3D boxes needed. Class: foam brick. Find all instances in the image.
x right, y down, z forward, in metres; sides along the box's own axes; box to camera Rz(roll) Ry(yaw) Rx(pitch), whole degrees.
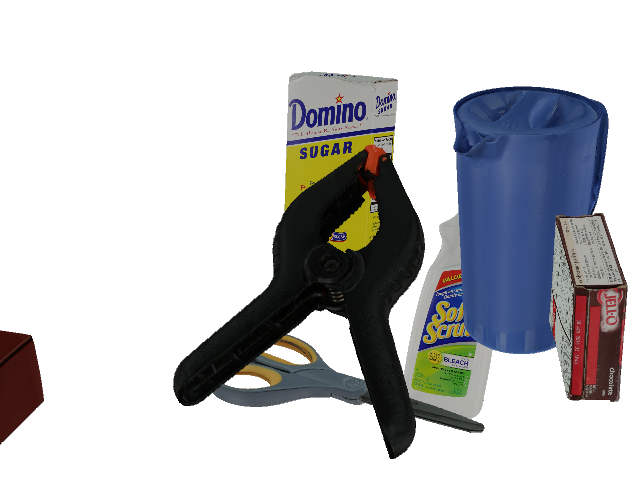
[{"bbox_3d":[-0.224,0.098,0.685,0.053,0.051,0.078,7,29,22],"label":"foam brick"}]

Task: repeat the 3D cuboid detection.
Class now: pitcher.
[{"bbox_3d":[0.202,-0.021,1.027,0.149,0.243,0.145,1,27,8],"label":"pitcher"}]

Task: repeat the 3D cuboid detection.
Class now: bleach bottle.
[{"bbox_3d":[0.152,0.072,1.219,0.103,0.251,0.068,9,14,16],"label":"bleach bottle"}]

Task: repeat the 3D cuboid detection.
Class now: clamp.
[{"bbox_3d":[0.015,0.029,0.539,0.120,0.171,0.039,22,-26,15],"label":"clamp"}]

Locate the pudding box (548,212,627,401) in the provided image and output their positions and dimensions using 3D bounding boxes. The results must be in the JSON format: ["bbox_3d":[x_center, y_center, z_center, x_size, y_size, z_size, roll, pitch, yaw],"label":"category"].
[{"bbox_3d":[0.185,0.044,0.740,0.039,0.090,0.113,-1,27,4],"label":"pudding box"}]

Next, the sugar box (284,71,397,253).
[{"bbox_3d":[0.015,-0.057,0.937,0.093,0.176,0.048,10,17,34],"label":"sugar box"}]

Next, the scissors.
[{"bbox_3d":[0.004,0.109,0.741,0.202,0.016,0.096,22,33,39],"label":"scissors"}]
